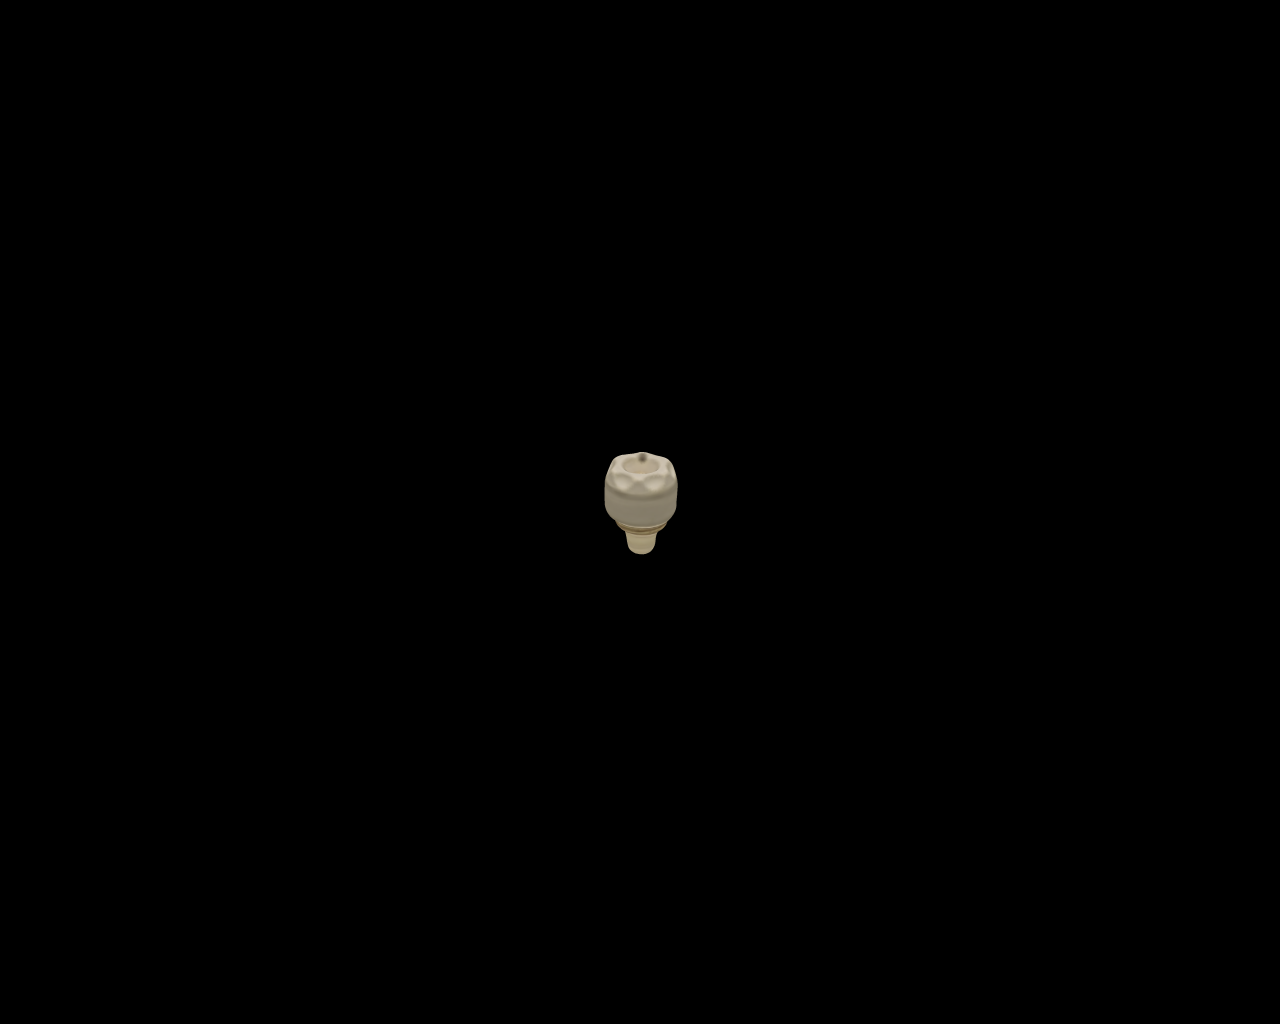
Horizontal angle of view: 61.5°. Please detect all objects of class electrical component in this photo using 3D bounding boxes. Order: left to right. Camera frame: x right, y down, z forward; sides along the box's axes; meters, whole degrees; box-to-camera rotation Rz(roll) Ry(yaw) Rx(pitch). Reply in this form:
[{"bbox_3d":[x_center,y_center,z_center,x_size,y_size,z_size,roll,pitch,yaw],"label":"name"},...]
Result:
[{"bbox_3d":[0.001,-0.003,0.650,0.043,0.062,0.043,0,30,0],"label":"electrical component"}]
